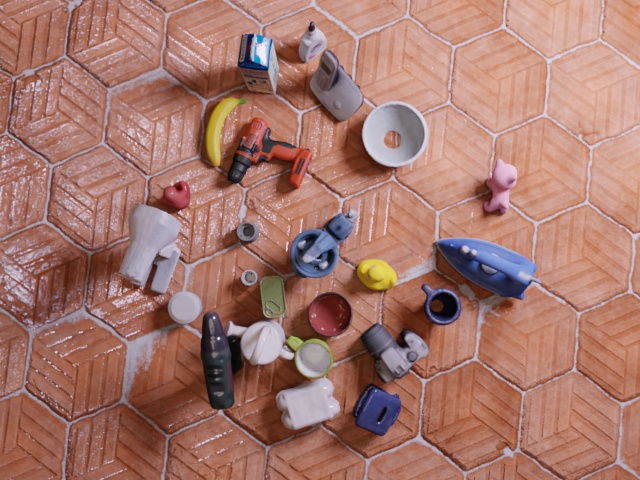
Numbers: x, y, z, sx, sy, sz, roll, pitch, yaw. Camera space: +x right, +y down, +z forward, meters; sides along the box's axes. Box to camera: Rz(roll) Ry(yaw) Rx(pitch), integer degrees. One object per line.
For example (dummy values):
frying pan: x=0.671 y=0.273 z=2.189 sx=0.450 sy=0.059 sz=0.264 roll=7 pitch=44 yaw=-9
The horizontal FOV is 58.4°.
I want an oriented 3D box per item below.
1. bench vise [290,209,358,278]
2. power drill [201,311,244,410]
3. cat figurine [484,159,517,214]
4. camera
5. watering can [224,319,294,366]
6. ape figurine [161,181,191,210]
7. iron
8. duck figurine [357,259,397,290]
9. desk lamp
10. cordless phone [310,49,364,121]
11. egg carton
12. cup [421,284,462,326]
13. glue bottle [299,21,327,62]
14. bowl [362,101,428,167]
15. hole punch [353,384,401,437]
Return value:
bench vise: x=0.002 y=0.000 z=1.377 sx=0.121 sy=0.219 sz=0.207 roll=26 pitch=88 yaw=2
power drill: x=-0.236 y=0.278 z=1.370 sx=0.075 sy=0.208 sz=0.230 roll=-7 pitch=87 yaw=0
cat figurine: x=0.459 y=-0.135 z=1.434 sx=0.067 sy=0.117 sz=0.128 roll=2 pitch=87 yaw=1
camera: x=0.178 y=0.266 z=1.423 sx=0.143 sy=0.101 sz=0.137 roll=-39 pitch=88 yaw=-2
watering can: x=-0.148 y=0.248 z=1.378 sx=0.173 sy=0.194 sz=0.101 roll=2 pitch=87 yaw=0
ape figurine: x=-0.368 y=-0.114 z=1.447 sx=0.078 sy=0.092 sz=0.076 roll=-20 pitch=87 yaw=-1
iron: x=0.414 y=0.056 z=1.413 sx=0.258 sy=0.141 sz=0.119 roll=24 pitch=87 yaw=1
duck figurine: x=0.145 y=0.088 z=1.440 sx=0.104 sy=0.086 sz=0.077 roll=23 pitch=87 yaw=1
desk lamp: x=-0.407 y=0.026 z=1.380 sx=0.118 sy=0.213 sz=0.203 roll=18 pitch=87 yaw=1
cordless phone: x=0.044 y=-0.385 z=1.414 sx=0.094 sy=0.185 sz=0.147 roll=-43 pitch=88 yaw=-2
egg carton: x=-0.030 y=0.412 z=1.432 sx=0.150 sy=0.069 sz=0.107 roll=-18 pitch=87 yaw=-1
cup: x=0.289 y=0.155 z=1.432 sx=0.092 sy=0.095 sz=0.118 roll=-43 pitch=88 yaw=-2
glue bottle: x=-0.020 y=-0.502 z=1.425 sx=0.078 sy=0.173 sz=0.037 roll=-42 pitch=87 yaw=-2
bowl: x=0.188 y=-0.263 z=1.463 sx=0.167 sy=0.074 sz=0.167 roll=0 pitch=87 yaw=0
hole punch: x=0.145 y=0.424 z=1.421 sx=0.101 sy=0.091 sz=0.109 roll=28 pitch=88 yaw=2
